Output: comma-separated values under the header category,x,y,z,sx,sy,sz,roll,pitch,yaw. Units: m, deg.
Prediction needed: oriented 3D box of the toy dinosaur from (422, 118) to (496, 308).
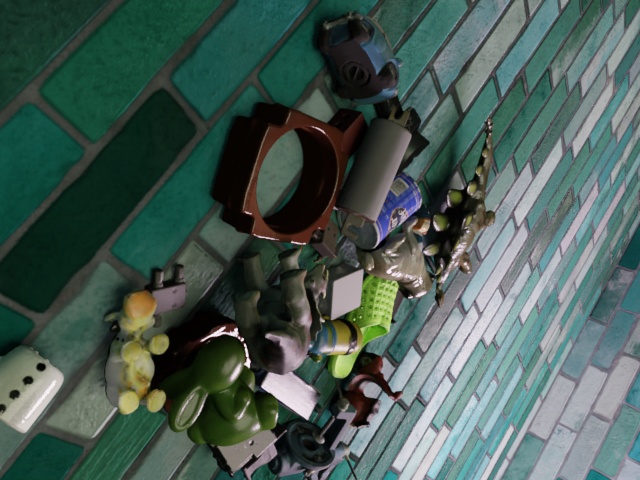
category,x,y,z,sx,sy,sz,roll,pitch,yaw
toy dinosaur,0.341,-0.051,1.276,0.198,0.105,0.470,-12,118,-57

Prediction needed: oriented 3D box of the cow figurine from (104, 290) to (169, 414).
category,x,y,z,sx,sy,sz,roll,pitch,yaw
cow figurine,-0.264,0.151,0.753,0.068,0.098,0.167,4,86,-43

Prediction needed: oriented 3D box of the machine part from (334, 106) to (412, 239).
category,x,y,z,sx,sy,sz,roll,pitch,yaw
machine part,0.091,-0.119,0.928,0.079,0.079,0.243,27,86,-51

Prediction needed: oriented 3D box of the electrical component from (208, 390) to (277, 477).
category,x,y,z,sx,sy,sz,roll,pitch,yaw
electrical component,-0.143,0.335,0.966,0.134,0.058,0.114,-38,114,-29

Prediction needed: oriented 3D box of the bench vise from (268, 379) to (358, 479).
category,x,y,z,sx,sy,sz,roll,pitch,yaw
bench vise,0.011,0.425,1.143,0.223,0.129,0.240,18,114,-32

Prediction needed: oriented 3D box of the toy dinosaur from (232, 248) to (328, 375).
category,x,y,z,sx,sy,sz,roll,pitch,yaw
toy dinosaur,-0.059,0.128,0.816,0.405,0.131,0.192,-81,157,-72

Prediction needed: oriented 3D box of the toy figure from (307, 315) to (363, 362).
category,x,y,z,sx,sy,sz,roll,pitch,yaw
toy figure,0.012,0.196,1.070,0.180,0.089,0.082,14,106,-52

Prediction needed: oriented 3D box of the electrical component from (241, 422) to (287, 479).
category,x,y,z,sx,sy,sz,roll,pitch,yaw
electrical component,-0.118,0.390,1.031,0.119,0.075,0.047,-36,133,-27

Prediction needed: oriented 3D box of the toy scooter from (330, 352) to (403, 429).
category,x,y,z,sx,sy,sz,roll,pitch,yaw
toy scooter,0.112,0.356,1.225,0.184,0.135,0.075,-58,142,-7

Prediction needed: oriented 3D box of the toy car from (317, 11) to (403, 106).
category,x,y,z,sx,sy,sz,roll,pitch,yaw
toy car,0.069,-0.310,0.889,0.161,0.109,0.103,53,45,-35

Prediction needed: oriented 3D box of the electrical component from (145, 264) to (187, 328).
category,x,y,z,sx,sy,sz,roll,pitch,yaw
electrical component,-0.228,0.083,0.800,0.063,0.021,0.094,-11,115,-46

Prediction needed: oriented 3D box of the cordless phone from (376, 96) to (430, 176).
category,x,y,z,sx,sy,sz,roll,pitch,yaw
cordless phone,0.116,-0.223,1.006,0.146,0.089,0.184,-45,125,-23

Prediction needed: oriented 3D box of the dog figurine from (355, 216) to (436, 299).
category,x,y,z,sx,sy,sz,roll,pitch,yaw
dog figurine,0.159,0.067,1.107,0.172,0.121,0.190,-36,115,-30

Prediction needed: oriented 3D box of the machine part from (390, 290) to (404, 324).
category,x,y,z,sx,sy,sz,roll,pitch,yaw
machine part,0.181,0.133,1.269,0.084,0.039,0.138,23,89,-56

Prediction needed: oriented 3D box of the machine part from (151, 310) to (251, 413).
category,x,y,z,sx,sy,sz,roll,pitch,yaw
machine part,-0.194,0.203,0.871,0.179,0.056,0.179,-24,126,-38

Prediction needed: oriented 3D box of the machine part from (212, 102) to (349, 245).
category,x,y,z,sx,sy,sz,roll,pitch,yaw
machine part,-0.059,-0.101,0.849,0.201,0.087,0.201,10,102,-49

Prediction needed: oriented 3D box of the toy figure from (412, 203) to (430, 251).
category,x,y,z,sx,sy,sz,roll,pitch,yaw
toy figure,0.213,-0.010,1.223,0.064,0.058,0.154,105,8,-89

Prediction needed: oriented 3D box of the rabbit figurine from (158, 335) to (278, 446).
category,x,y,z,sx,sy,sz,roll,pitch,yaw
rabbit figurine,-0.155,0.213,0.795,0.159,0.121,0.170,-16,126,-22

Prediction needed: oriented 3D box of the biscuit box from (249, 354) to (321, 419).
category,x,y,z,sx,sy,sz,roll,pitch,yaw
biscuit box,-0.073,0.277,1.033,0.063,0.059,0.202,-59,141,-20

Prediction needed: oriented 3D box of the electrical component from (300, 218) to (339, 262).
category,x,y,z,sx,sy,sz,roll,pitch,yaw
electrical component,-0.001,-0.003,0.997,0.102,0.045,0.078,40,49,-52
